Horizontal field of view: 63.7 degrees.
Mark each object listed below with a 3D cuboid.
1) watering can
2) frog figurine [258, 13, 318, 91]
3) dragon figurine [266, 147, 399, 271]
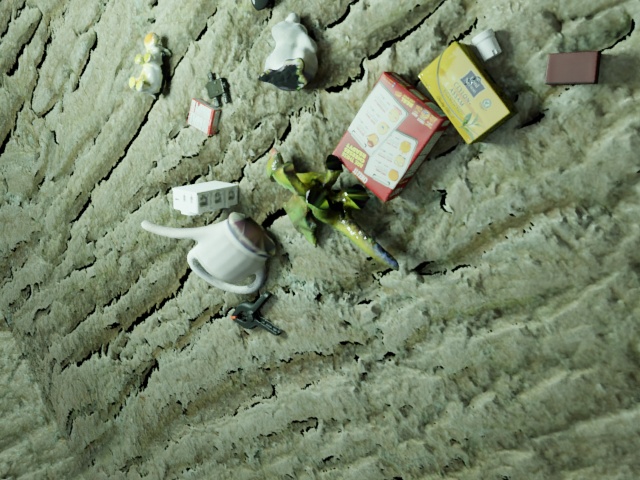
[{"bbox_3d":[-0.263,0.012,1.319,0.222,0.106,0.344,-40,115,23],"label":"watering can"},{"bbox_3d":[-0.066,-0.424,1.172,0.136,0.122,0.163,-26,50,44],"label":"frog figurine"},{"bbox_3d":[0.004,-0.059,1.177,0.413,0.123,0.239,54,156,9],"label":"dragon figurine"}]
